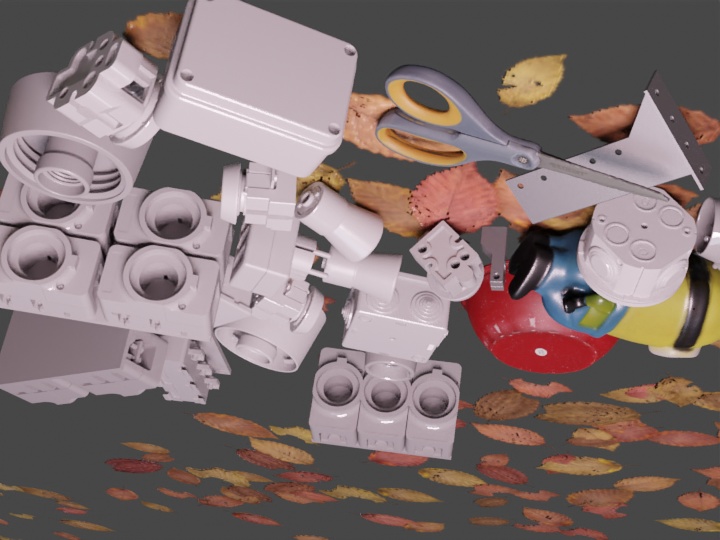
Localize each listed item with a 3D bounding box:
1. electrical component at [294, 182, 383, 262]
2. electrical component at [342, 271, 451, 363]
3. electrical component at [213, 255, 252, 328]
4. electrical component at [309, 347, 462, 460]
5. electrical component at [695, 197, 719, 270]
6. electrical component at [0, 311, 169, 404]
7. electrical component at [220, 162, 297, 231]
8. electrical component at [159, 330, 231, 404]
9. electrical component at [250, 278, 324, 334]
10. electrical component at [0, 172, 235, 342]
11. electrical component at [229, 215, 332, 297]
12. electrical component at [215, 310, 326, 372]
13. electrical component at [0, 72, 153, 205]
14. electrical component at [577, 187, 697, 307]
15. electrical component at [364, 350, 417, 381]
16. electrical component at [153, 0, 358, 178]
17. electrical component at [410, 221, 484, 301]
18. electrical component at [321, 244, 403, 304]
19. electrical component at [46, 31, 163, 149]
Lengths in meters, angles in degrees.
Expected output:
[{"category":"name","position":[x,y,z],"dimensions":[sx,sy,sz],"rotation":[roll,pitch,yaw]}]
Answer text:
[{"category":"electrical component","position":[-0.019,-0.040,0.850],"dimensions":[0.065,0.044,0.044],"rotation":[34,144,-32]},{"category":"electrical component","position":[0.033,0.043,0.988],"dimensions":[0.100,0.048,0.099],"rotation":[12,152,-5]},{"category":"electrical component","position":[-0.154,0.012,0.985],"dimensions":[0.100,0.048,0.100],"rotation":[-18,143,42]},{"category":"electrical component","position":[0.028,0.139,1.133],"dimensions":[0.150,0.089,0.061],"rotation":[7,153,5]},{"category":"electrical component","position":[0.286,-0.018,0.794],"dimensions":[0.077,0.043,0.079],"rotation":[9,154,0]},{"category":"electrical component","position":[-0.271,0.069,1.072],"dimensions":[0.186,0.105,0.060],"rotation":[-10,148,33]},{"category":"electrical component","position":[-0.079,-0.058,0.829],"dimensions":[0.055,0.048,0.066],"rotation":[4,154,-7]},{"category":"electrical component","position":[-0.189,0.094,1.140],"dimensions":[0.079,0.063,0.121],"rotation":[5,153,8]},{"category":"electrical component","position":[-0.067,0.029,0.997],"dimensions":[0.055,0.048,0.066],"rotation":[26,150,-17]},{"category":"electrical component","position":[-0.206,-0.015,0.885],"dimensions":[0.186,0.105,0.060],"rotation":[9,153,-1]},{"category":"electrical component","position":[-0.060,-0.014,0.886],"dimensions":[0.077,0.065,0.047],"rotation":[17,152,-15]},{"category":"electrical component","position":[-0.091,0.058,1.065],"dimensions":[0.099,0.064,0.099],"rotation":[20,157,9]},{"category":"electrical component","position":[-0.212,-0.088,0.792],"dimensions":[0.108,0.060,0.108],"rotation":[7,153,4]},{"category":"electrical component","position":[0.201,-0.018,0.782],"dimensions":[0.080,0.080,0.051],"rotation":[7,148,4]},{"category":"electrical component","position":[0.032,0.079,1.060],"dimensions":[0.055,0.047,0.055],"rotation":[7,153,4]},{"category":"electrical component","position":[-0.064,-0.116,0.673],"dimensions":[0.113,0.078,0.057],"rotation":[18,155,-17]},{"category":"electrical component","position":[0.074,-0.003,0.877],"dimensions":[0.066,0.048,0.055],"rotation":[47,178,28]},{"category":"electrical component","position":[0.000,0.000,0.924],"dimensions":[0.065,0.044,0.044],"rotation":[14,153,1]},{"category":"electrical component","position":[-0.164,-0.118,0.724],"dimensions":[0.078,0.058,0.057],"rotation":[-15,142,39]}]
